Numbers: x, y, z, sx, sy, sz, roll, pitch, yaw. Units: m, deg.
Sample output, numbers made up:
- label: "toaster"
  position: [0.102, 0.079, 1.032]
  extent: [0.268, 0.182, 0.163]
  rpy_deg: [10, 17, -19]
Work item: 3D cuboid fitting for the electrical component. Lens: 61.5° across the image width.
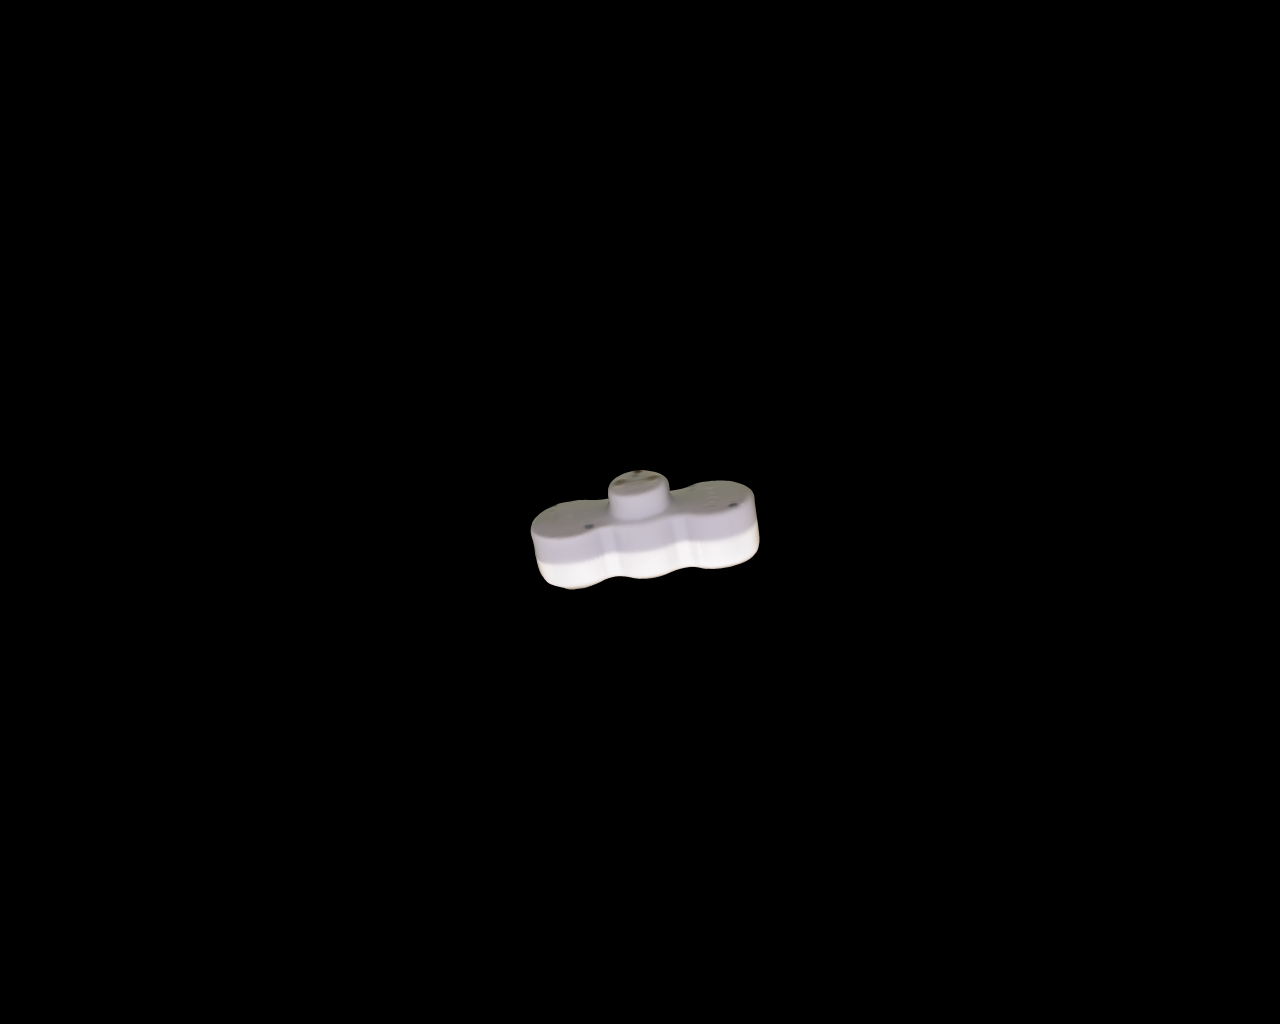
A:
- label: "electrical component"
  position: [0.001, -0.003, 0.650]
  extent: [0.138, 0.073, 0.052]
  rpy_deg: [-8, 24, 3]
